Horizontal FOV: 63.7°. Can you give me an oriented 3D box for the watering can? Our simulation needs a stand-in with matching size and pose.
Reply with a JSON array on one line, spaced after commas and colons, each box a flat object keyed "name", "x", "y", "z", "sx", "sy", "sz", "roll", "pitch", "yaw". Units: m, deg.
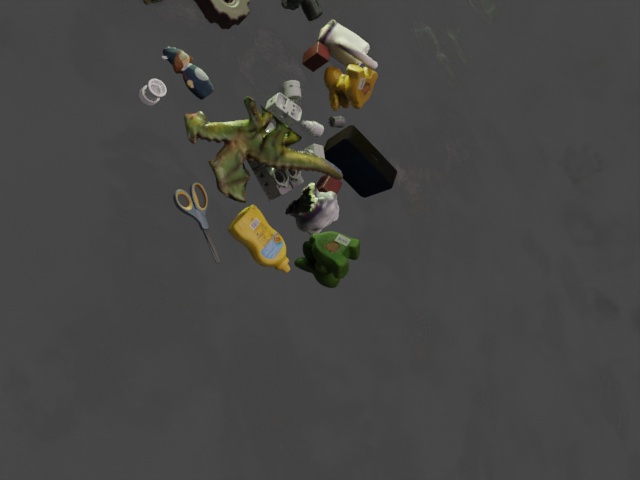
[{"name": "watering can", "x": 0.100, "y": -0.656, "z": 1.774, "sx": 0.224, "sy": 0.103, "sz": 0.353, "roll": 33, "pitch": 18, "yaw": -6}]

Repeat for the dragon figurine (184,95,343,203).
[{"name": "dragon figurine", "x": -0.161, "y": -0.204, "z": 1.303, "sx": 0.408, "sy": 0.123, "sz": 0.242, "roll": 39, "pitch": 92, "yaw": -11}]

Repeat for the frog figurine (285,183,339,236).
[{"name": "frog figurine", "x": 0.004, "y": -0.073, "z": 1.445, "sx": 0.158, "sy": 0.124, "sz": 0.138, "roll": 30, "pitch": 87, "yaw": -44}]
